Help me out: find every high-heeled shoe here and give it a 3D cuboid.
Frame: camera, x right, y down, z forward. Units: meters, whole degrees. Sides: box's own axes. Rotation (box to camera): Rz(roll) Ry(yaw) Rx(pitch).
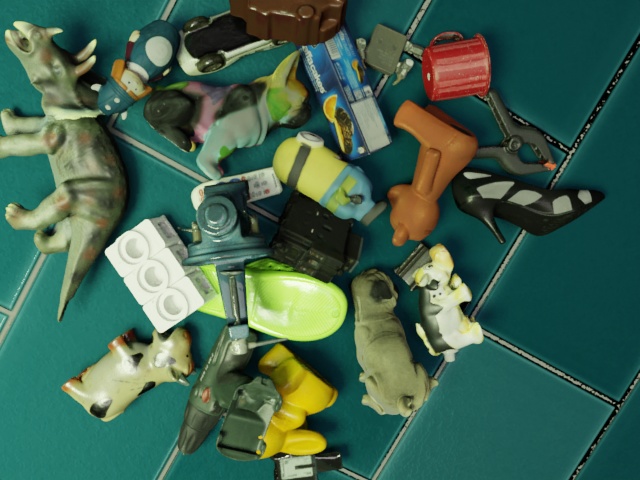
[{"bbox_3d":[0.335,-0.080,0.875,0.249,0.086,0.145,-18,70,-19],"label":"high-heeled shoe"}]

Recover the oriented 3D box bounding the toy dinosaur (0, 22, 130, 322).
[{"bbox_3d":[-0.348,-0.094,0.777,0.192,0.131,0.404,-12,106,-3],"label":"toy dinosaur"}]

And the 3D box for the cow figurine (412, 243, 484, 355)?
[{"bbox_3d":[0.185,0.094,0.840,0.098,0.068,0.167,-21,97,6],"label":"cow figurine"}]

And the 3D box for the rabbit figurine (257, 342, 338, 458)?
[{"bbox_3d":[-0.063,0.275,0.859,0.173,0.122,0.162,-48,121,-12],"label":"rabbit figurine"}]

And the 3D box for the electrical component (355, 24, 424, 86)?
[{"bbox_3d":[0.100,-0.282,0.818,0.102,0.045,0.078,27,97,-9],"label":"electrical component"}]

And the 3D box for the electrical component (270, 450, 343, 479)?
[{"bbox_3d":[-0.024,0.369,0.910,0.119,0.048,0.074,-10,100,-4],"label":"electrical component"}]

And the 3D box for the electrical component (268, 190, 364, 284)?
[{"bbox_3d":[-0.002,-0.002,0.816,0.134,0.115,0.058,24,135,-9],"label":"electrical component"}]

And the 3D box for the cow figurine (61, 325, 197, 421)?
[{"bbox_3d":[-0.283,0.206,0.843,0.195,0.085,0.127,-40,94,-1],"label":"cow figurine"}]

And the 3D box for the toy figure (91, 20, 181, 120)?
[{"bbox_3d":[-0.246,-0.231,0.725,0.064,0.058,0.154,32,67,-13],"label":"toy figure"}]

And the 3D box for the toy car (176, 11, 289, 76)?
[{"bbox_3d":[-0.117,-0.305,0.790,0.202,0.056,0.073,-22,93,-3],"label":"toy car"}]

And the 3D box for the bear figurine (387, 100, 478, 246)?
[{"bbox_3d":[0.151,-0.096,0.825,0.132,0.120,0.195,43,122,24],"label":"bear figurine"}]

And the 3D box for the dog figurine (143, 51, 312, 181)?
[{"bbox_3d":[-0.122,-0.202,0.783,0.191,0.108,0.219,42,89,-7],"label":"dog figurine"}]

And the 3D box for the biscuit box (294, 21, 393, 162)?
[{"bbox_3d":[0.035,-0.222,0.803,0.059,0.063,0.202,-30,101,-35],"label":"biscuit box"}]

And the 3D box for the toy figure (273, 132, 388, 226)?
[{"bbox_3d":[0.013,-0.087,0.801,0.180,0.082,0.089,41,69,0],"label":"toy figure"}]

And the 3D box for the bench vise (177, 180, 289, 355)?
[{"bbox_3d":[-0.124,0.034,0.741,0.129,0.223,0.240,-7,85,-14],"label":"bench vise"}]

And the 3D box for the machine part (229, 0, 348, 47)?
[{"bbox_3d":[-0.041,-0.350,0.734,0.179,0.056,0.179,2,69,-5],"label":"machine part"}]

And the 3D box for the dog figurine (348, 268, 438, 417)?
[{"bbox_3d":[0.100,0.153,0.829,0.121,0.172,0.190,-18,108,-13],"label":"dog figurine"}]

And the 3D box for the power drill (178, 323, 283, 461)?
[{"bbox_3d":[-0.139,0.249,0.804,0.086,0.207,0.232,24,85,-21],"label":"power drill"}]

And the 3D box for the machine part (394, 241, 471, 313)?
[{"bbox_3d":[0.193,0.070,0.887,0.139,0.039,0.084,44,85,-9],"label":"machine part"}]
